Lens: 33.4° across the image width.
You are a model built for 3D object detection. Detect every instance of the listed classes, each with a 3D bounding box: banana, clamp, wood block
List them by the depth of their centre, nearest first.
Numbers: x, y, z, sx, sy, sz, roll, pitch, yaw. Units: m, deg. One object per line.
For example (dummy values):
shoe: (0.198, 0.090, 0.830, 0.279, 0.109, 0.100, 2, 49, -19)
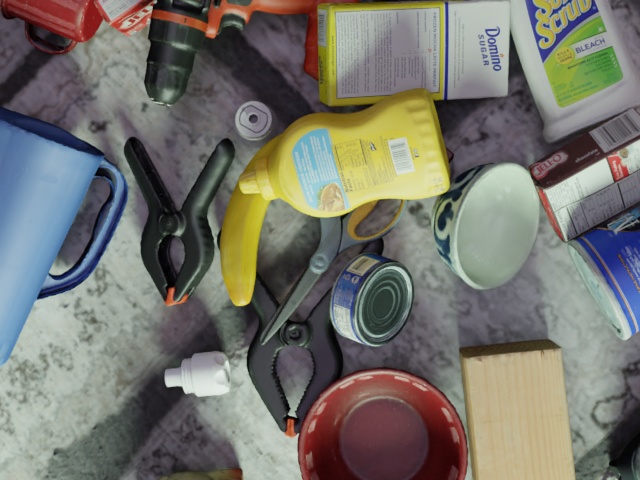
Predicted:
wood block: (0.187, 0.202, 0.999, 0.091, 0.090, 0.206, -6, 90, 4)
banana: (-0.053, -0.035, 1.027, 0.070, 0.037, 0.197, 27, 78, 14)
clamp: (-0.014, 0.085, 1.043, 0.164, 0.036, 0.210, -5, 87, 6)
clamp: (-0.131, -0.023, 1.045, 0.120, 0.039, 0.171, -6, 93, 29)

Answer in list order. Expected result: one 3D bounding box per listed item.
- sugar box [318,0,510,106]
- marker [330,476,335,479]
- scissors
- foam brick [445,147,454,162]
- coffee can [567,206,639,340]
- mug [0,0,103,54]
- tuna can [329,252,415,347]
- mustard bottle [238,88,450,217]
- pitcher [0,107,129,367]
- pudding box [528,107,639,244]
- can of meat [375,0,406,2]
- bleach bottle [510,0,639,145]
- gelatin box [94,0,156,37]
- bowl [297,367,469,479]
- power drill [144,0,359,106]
sugar box: (0.088, -0.177, 0.994, 0.176, 0.048, 0.093, -5, 106, -15)
marker: (0.029, 0.291, 1.050, 0.020, 0.020, 0.121, -24, 88, 5)
scissors: (-0.007, 0.001, 1.023, 0.202, 0.016, 0.096, -39, 86, -1)
foam brick: (0.083, -0.085, 1.024, 0.078, 0.051, 0.053, 40, 95, 4)
coffee can: (0.314, 0.014, 0.977, 0.140, 0.103, 0.103, -29, 88, 5)
mug: (-0.256, -0.234, 1.044, 0.081, 0.093, 0.117, 22, 123, 0)
tuna can: (0.050, 0.057, 1.011, 0.034, 0.085, 0.086, 18, 93, 44)
mustard bottle: (0.017, -0.071, 0.977, 0.192, 0.058, 0.096, -12, 112, 13)
pitcher: (-0.303, 0.001, 1.033, 0.149, 0.144, 0.243, 25, 97, 17)
pudding box: (0.257, -0.058, 0.989, 0.113, 0.090, 0.039, -28, 49, 6)
can of meat: (0.090, -0.254, 0.997, 0.084, 0.102, 0.057, -6, 91, 7)
bleach bottle: (0.213, -0.224, 1.006, 0.102, 0.068, 0.251, -23, 86, 7)
gelatin box: (-0.168, -0.237, 1.036, 0.089, 0.073, 0.030, -34, 89, 5)
bowl: (0.061, 0.200, 1.028, 0.162, 0.055, 0.162, 0, 91, 6)
power drill: (-0.064, -0.201, 0.997, 0.187, 0.057, 0.184, 11, 96, -23)
